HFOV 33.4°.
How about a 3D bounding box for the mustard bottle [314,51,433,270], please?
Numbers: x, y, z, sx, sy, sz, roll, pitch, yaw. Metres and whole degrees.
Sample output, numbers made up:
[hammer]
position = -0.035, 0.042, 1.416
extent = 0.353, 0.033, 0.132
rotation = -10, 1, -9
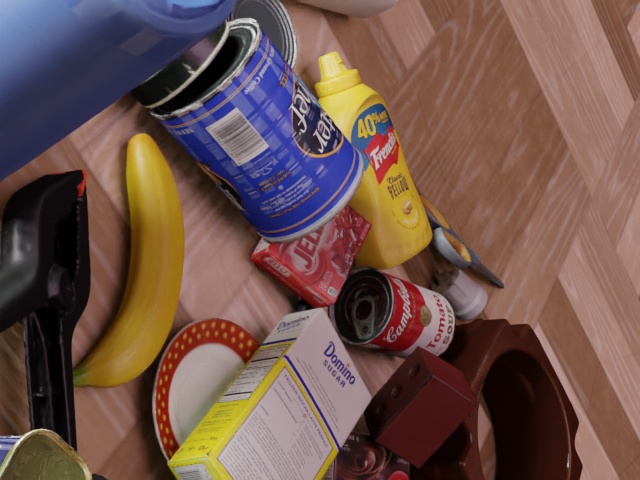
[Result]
[mustard bottle]
position = 0.039, -0.074, 0.947
extent = 0.096, 0.058, 0.191
rotation = -32, 106, -51

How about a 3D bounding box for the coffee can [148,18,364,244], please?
[coffee can]
position = -0.046, -0.081, 0.806
extent = 0.140, 0.103, 0.102
rotation = 49, 46, -32

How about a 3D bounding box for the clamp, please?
[clamp]
position = -0.170, 0.031, 0.628
extent = 0.164, 0.036, 0.210
rotation = 73, 13, -54

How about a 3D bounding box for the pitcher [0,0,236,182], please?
[pitcher]
position = -0.156, -0.120, 0.568
extent = 0.144, 0.243, 0.149
rotation = -6, 79, -50

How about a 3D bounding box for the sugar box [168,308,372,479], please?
[sugar box]
position = -0.031, 0.137, 0.779
extent = 0.093, 0.048, 0.176
rotation = 62, 36, -18

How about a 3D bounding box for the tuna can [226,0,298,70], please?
[tuna can]
position = -0.058, -0.165, 0.870
extent = 0.086, 0.034, 0.086
rotation = 17, 67, -48

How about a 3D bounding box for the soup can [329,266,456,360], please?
[soup can]
position = 0.065, 0.067, 0.935
extent = 0.102, 0.069, 0.068
rotation = 22, 64, -48

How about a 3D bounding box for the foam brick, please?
[foam brick]
position = 0.082, 0.138, 0.882
extent = 0.051, 0.078, 0.053
rotation = 35, 13, -17

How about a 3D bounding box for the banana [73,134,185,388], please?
[banana]
position = -0.124, 0.022, 0.734
extent = 0.069, 0.037, 0.197
rotation = 38, 53, -40

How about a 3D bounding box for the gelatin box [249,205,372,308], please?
[gelatin box]
position = -0.006, 0.001, 0.871
extent = 0.073, 0.030, 0.089
rotation = 39, 55, -17

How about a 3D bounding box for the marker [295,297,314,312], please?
[marker]
position = -0.006, 0.023, 0.897
extent = 0.020, 0.020, 0.121
rotation = 34, 56, -42

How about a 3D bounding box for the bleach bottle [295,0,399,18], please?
[bleach bottle]
position = -0.031, -0.259, 0.909
extent = 0.250, 0.068, 0.102
rotation = 2, 77, -49

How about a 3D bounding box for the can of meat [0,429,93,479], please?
[can of meat]
position = -0.173, 0.143, 0.519
extent = 0.057, 0.084, 0.102
rotation = 54, 43, -37

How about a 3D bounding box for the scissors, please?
[scissors]
position = 0.140, 0.002, 1.080
extent = 0.096, 0.016, 0.201
rotation = 57, 13, 18

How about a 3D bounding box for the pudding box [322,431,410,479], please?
[pudding box]
position = 0.031, 0.207, 0.876
extent = 0.113, 0.039, 0.090
rotation = 23, 62, -47
